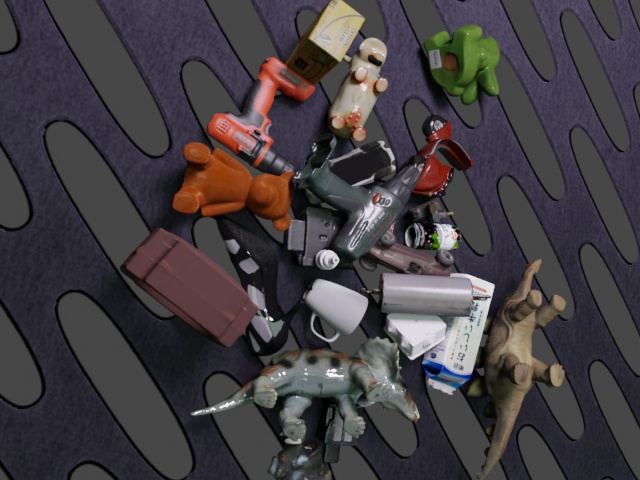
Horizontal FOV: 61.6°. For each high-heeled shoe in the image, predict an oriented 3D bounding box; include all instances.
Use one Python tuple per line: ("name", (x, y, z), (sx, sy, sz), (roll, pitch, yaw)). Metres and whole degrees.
("high-heeled shoe", (-0.134, 0.085, 0.960), (0.145, 0.086, 0.249), (-44, 80, 20))

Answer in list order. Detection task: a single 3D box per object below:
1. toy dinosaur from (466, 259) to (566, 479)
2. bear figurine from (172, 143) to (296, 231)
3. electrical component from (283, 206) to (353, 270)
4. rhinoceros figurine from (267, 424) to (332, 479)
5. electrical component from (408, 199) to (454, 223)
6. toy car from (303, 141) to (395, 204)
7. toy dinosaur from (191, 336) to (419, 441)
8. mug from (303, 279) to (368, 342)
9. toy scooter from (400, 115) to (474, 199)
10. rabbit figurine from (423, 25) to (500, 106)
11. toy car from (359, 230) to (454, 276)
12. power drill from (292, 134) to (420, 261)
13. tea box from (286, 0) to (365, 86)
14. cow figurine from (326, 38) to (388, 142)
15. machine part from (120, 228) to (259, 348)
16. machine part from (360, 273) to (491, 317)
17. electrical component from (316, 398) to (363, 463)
("toy dinosaur", (0.374, 0.251, 1.058), (0.105, 0.198, 0.471), (23, 69, -10))
("bear figurine", (-0.135, -0.082, 0.908), (0.196, 0.132, 0.120), (16, 93, -5))
("electrical component", (-0.002, -0.003, 1.003), (0.134, 0.058, 0.114), (4, 85, -22))
("rhinoceros figurine", (-0.041, 0.425, 0.968), (0.112, 0.073, 0.190), (8, 87, -10))
("electrical component", (0.219, -0.054, 1.073), (0.078, 0.102, 0.045), (-24, 90, 2))
("toy car", (0.056, -0.131, 1.032), (0.202, 0.056, 0.073), (-25, 91, -21))
("toy dinosaur", (-0.008, 0.247, 0.951), (0.405, 0.192, 0.131), (6, 106, -6))
("mug", (0.017, 0.127, 1.000), (0.107, 0.081, 0.109), (34, 88, -6))
("toy scooter", (0.247, -0.154, 1.097), (0.135, 0.075, 0.184), (31, 73, -16))
("rabbit figurine", (0.323, -0.368, 1.115), (0.170, 0.121, 0.159), (-24, 101, -35))
("toy car", (0.169, 0.043, 1.049), (0.202, 0.089, 0.053), (19, 40, -21))
("power drill", (0.063, -0.095, 0.962), (0.207, 0.086, 0.232), (41, 73, -30))
("tea box", (0.000, -0.342, 0.956), (0.068, 0.170, 0.098), (32, 79, -17))
("cow figurine", (0.073, -0.287, 1.020), (0.085, 0.127, 0.194), (21, 95, -19))
("machine part", (-0.205, 0.074, 0.843), (0.201, 0.201, 0.087), (42, 72, -14))
("machine part", (0.198, 0.104, 1.020), (0.243, 0.079, 0.079), (2, 87, 2))
("electrical component", (0.032, 0.361, 1.008), (0.075, 0.048, 0.119), (14, 81, -19))
